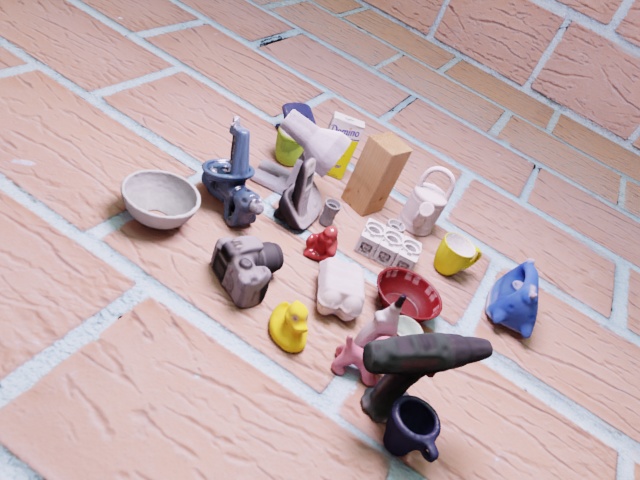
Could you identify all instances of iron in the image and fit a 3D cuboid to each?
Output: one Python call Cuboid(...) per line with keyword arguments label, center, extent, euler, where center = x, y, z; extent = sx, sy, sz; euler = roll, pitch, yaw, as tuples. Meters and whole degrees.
Cuboid(label="iron", center=(0.498, 0.117, 1.422), extent=(0.118, 0.141, 0.258), euler=(26, 36, 2))

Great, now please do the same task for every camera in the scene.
Cuboid(label="camera", center=(-0.134, 0.048, 1.178), extent=(0.137, 0.101, 0.143), euler=(-10, 49, -38))

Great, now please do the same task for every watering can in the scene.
Cuboid(label="watering can", center=(0.294, -0.107, 1.536), extent=(0.101, 0.194, 0.172), euler=(14, 38, -15))

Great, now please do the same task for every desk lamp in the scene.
Cuboid(label="desk lamp", center=(-0.047, -0.212, 1.453), extent=(0.203, 0.213, 0.118), euler=(25, 36, 0))

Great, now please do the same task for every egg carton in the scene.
Cuboid(label="egg carton", center=(0.044, 0.105, 1.237), extent=(0.107, 0.069, 0.150), euler=(16, 37, -12))

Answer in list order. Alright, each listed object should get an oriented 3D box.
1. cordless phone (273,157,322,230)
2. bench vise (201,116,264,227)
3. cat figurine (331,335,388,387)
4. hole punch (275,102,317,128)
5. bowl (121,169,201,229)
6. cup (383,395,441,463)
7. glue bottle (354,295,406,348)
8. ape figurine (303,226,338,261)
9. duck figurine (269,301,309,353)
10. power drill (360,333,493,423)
Cuboid(label="cordless phone", center=(-0.029, -0.127, 1.383), extent=(0.094, 0.185, 0.148), euler=(29, 37, 6))
Cuboid(label="bench vise", center=(-0.177, -0.155, 1.303), extent=(0.207, 0.219, 0.122), euler=(36, 38, 15))
Cuboid(label="cat figurine", center=(0.100, 0.216, 1.093), extent=(0.128, 0.117, 0.067), euler=(21, 37, -6))
Cuboid(label="hole punch", center=(-0.061, -0.352, 1.719), extent=(0.109, 0.091, 0.101), euler=(-10, 49, -38))
Cuboid(label="bowl", center=(-0.345, -0.075, 1.230), extent=(0.168, 0.074, 0.167), euler=(16, 37, -12))
Cuboid(label="cup", center=(0.156, 0.342, 0.988), extent=(0.092, 0.095, 0.117), euler=(-2, 44, -31))
Cuboid(label="glue bottle", center=(0.127, 0.167, 1.121), extent=(0.078, 0.173, 0.037), euler=(6, 40, -24))
Cuboid(label="ape figurine", center=(0.012, 0.005, 1.323), extent=(0.076, 0.092, 0.077), euler=(-13, 50, -40))
Cuboid(label="duck figurine", center=(-0.052, 0.153, 1.108), extent=(0.078, 0.086, 0.104), euler=(1, 43, -29))
Cuboid(label="power drill", center=(0.169, 0.240, 1.026), extent=(0.230, 0.208, 0.075), euler=(8, 40, -22))
